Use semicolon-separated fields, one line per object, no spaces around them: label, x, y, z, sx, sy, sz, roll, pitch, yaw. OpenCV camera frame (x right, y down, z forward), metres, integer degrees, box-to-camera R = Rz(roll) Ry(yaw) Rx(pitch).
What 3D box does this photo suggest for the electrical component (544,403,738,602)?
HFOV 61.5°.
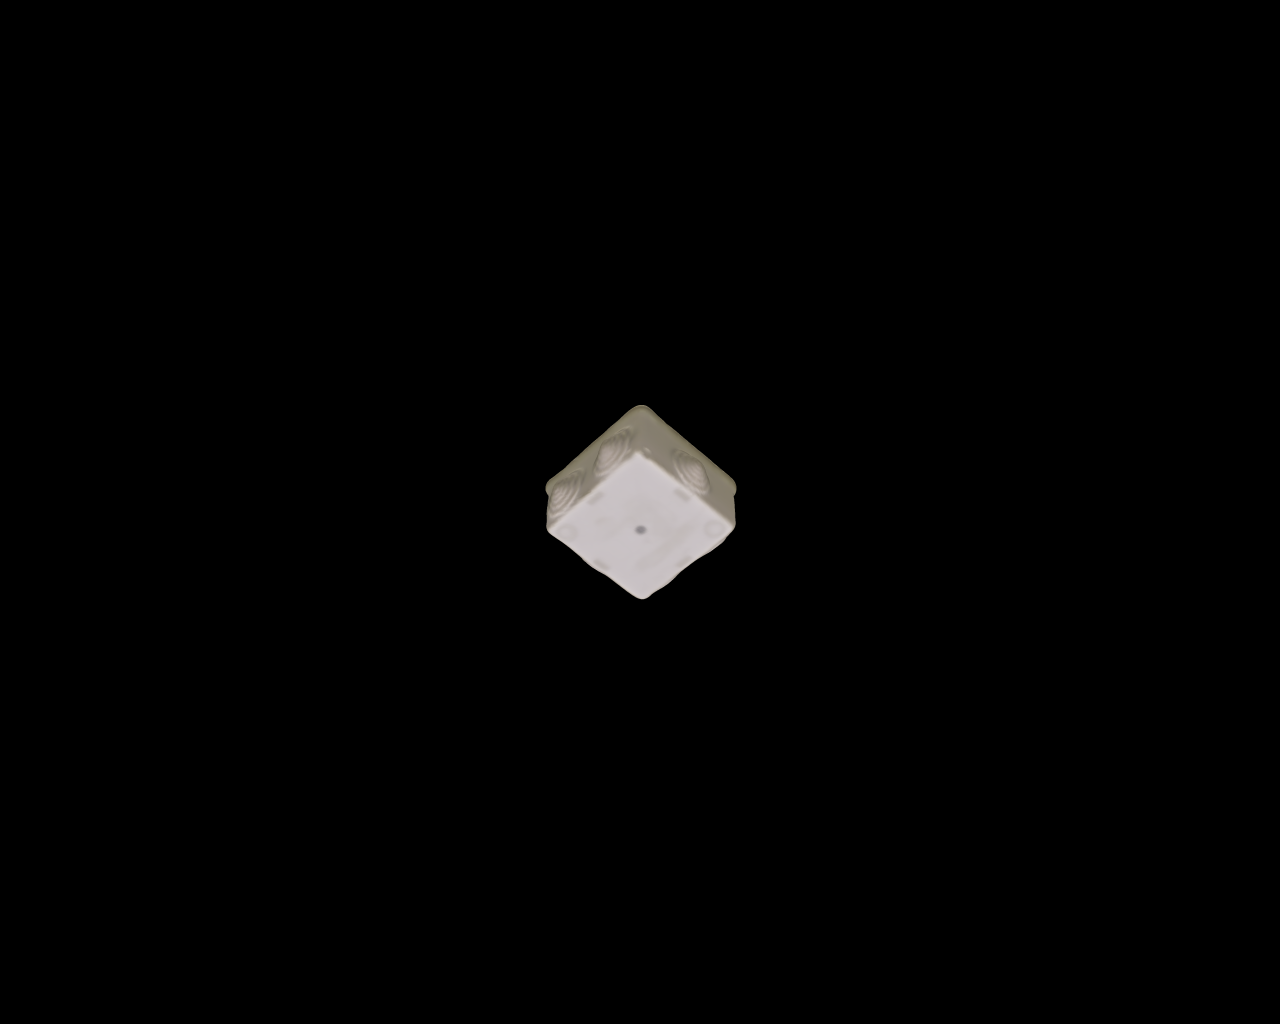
electrical component;0.001;-0.003;0.650;0.099;0.048;0.099;39;-62;-25
